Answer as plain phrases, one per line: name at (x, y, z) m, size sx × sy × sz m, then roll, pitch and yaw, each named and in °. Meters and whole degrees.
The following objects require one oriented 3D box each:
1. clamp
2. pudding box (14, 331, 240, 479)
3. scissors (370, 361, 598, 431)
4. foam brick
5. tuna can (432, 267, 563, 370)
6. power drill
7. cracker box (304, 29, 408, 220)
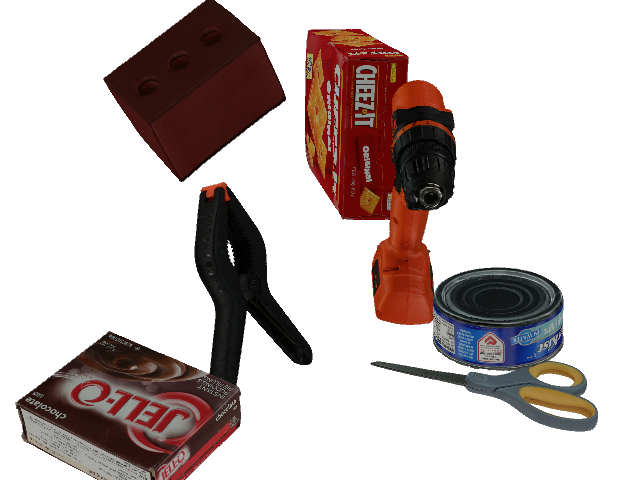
clamp at (-0.071, 0.048, 1.027) m, size 0.036 × 0.210 × 0.164 m, roll -12°, pitch -1°, yaw 30°
pudding box at (-0.121, 0.111, 0.679) m, size 0.114 × 0.039 × 0.089 m, roll 17°, pitch 34°, yaw 27°
scissors at (0.155, 0.122, 0.969) m, size 0.202 × 0.016 × 0.096 m, roll 18°, pitch 30°, yaw 19°
foam brick at (-0.069, -0.084, 0.590) m, size 0.053 × 0.078 × 0.051 m, roll 44°, pitch -11°, yaw 34°
tuna can at (0.116, 0.050, 0.700) m, size 0.086 × 0.034 × 0.086 m, roll -4°, pitch 23°, yaw 1°
power drill at (0.081, -0.023, 0.915) m, size 0.057 × 0.188 × 0.184 m, roll 6°, pitch 32°, yaw 0°
cracker box at (0.033, -0.129, 1.127) m, size 0.072 × 0.164 × 0.214 m, roll -3°, pitch 19°, yaw -9°
